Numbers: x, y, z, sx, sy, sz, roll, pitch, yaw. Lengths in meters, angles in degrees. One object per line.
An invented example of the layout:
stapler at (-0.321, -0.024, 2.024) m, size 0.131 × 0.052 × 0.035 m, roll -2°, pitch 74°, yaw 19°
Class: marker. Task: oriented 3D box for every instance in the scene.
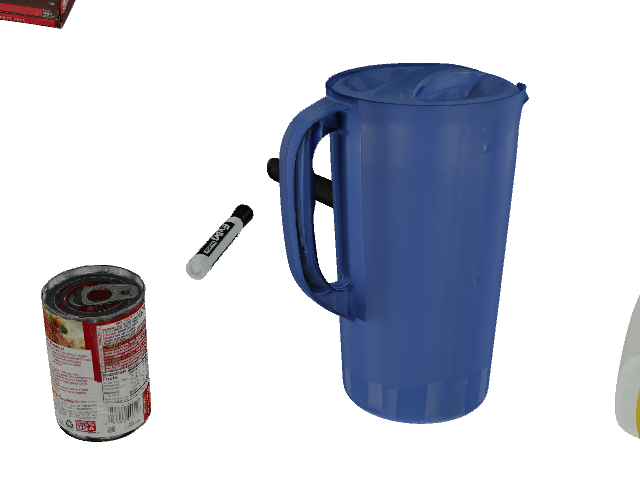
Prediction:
marker at (-0.090, -0.001, 0.981) m, size 0.020 × 0.020 × 0.121 m, roll 0°, pitch 27°, yaw 21°

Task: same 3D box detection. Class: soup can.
soup can at (-0.150, 0.077, 0.726) m, size 0.068 × 0.102 × 0.068 m, roll 1°, pitch 28°, yaw -1°

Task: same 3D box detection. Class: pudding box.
pudding box at (-0.245, -0.220, 0.878) m, size 0.090 × 0.039 × 0.113 m, roll 8°, pitch 36°, yaw -4°

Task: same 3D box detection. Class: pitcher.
pitcher at (0.060, 0.003, 0.747) m, size 0.149 × 0.243 × 0.144 m, roll 5°, pitch 21°, yaw 14°

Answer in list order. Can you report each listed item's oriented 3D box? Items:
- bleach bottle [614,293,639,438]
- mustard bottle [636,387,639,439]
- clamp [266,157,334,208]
bleach bottle at (0.273, 0.063, 0.755) m, size 0.103 × 0.068 × 0.250 m, roll 11°, pitch 22°, yaw 20°
mustard bottle at (0.207, 0.099, 0.528) m, size 0.096 × 0.058 × 0.191 m, roll 3°, pitch 39°, yaw 10°
clamp at (0.045, -0.040, 1.195) m, size 0.164 × 0.210 × 0.036 m, roll -13°, pitch -37°, yaw -23°
